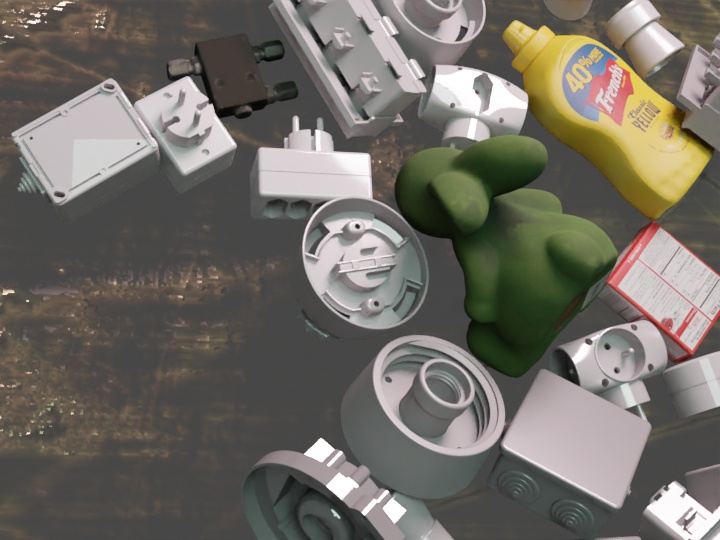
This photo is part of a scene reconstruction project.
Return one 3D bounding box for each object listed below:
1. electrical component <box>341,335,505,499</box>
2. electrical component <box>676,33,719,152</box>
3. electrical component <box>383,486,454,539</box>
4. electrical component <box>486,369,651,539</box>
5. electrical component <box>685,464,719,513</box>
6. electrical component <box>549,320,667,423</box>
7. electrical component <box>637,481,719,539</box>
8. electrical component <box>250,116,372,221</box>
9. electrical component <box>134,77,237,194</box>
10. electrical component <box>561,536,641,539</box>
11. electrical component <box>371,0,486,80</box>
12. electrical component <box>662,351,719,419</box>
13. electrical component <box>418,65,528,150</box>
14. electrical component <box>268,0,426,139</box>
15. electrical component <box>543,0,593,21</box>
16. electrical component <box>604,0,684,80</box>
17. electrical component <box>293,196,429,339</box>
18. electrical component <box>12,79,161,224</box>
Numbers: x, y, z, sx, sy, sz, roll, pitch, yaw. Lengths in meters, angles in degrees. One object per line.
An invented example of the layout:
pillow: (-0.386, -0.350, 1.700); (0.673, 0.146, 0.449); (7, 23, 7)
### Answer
electrical component: (0.048, 0.094, 0.736); (0.108, 0.060, 0.108); (16, 44, -16)
electrical component: (0.305, -0.148, 0.871); (0.079, 0.063, 0.121); (37, 37, -1)
electrical component: (0.037, 0.180, 0.739); (0.044, 0.044, 0.065); (-41, 90, -22)
electrical component: (0.145, 0.130, 0.755); (0.100, 0.048, 0.099); (27, 43, 11)
electrical component: (0.283, 0.179, 0.787); (0.047, 0.065, 0.076); (-5, 74, -16)
electrical component: (0.193, 0.085, 0.806); (0.077, 0.044, 0.079); (-15, 77, -18)
electrical component: (0.235, 0.189, 0.768); (0.042, 0.081, 0.064); (-37, 55, -23)
electrical component: (-0.038, -0.080, 0.800); (0.083, 0.047, 0.075); (2, 71, -13)
electrical component: (-0.125, -0.104, 0.770); (0.047, 0.076, 0.065); (-32, 83, -21)
electrical component: (0.160, 0.209, 0.741); (0.083, 0.075, 0.047); (1, 73, -14)
electrical component: (0.049, -0.208, 0.868); (0.099, 0.064, 0.099); (11, 64, -24)
electrical component: (0.306, 0.094, 0.828); (0.138, 0.052, 0.073); (-13, 76, -18)
electrical component: (0.085, -0.113, 0.844); (0.077, 0.043, 0.079); (16, 70, -8)
electrical component: (-0.007, -0.169, 0.821); (0.121, 0.063, 0.079); (59, 29, 9)
electrical component: (0.184, -0.243, 0.904); (0.045, 0.055, 0.045); (4, 72, -13)
electrical component: (0.239, -0.196, 0.909); (0.045, 0.045, 0.055); (-33, 83, -21)
electrical component: (0.000, 0.000, 0.766); (0.099, 0.064, 0.099); (5, 70, -15)
electrical component: (-0.196, -0.078, 0.756); (0.096, 0.061, 0.061); (-33, 82, -13)
